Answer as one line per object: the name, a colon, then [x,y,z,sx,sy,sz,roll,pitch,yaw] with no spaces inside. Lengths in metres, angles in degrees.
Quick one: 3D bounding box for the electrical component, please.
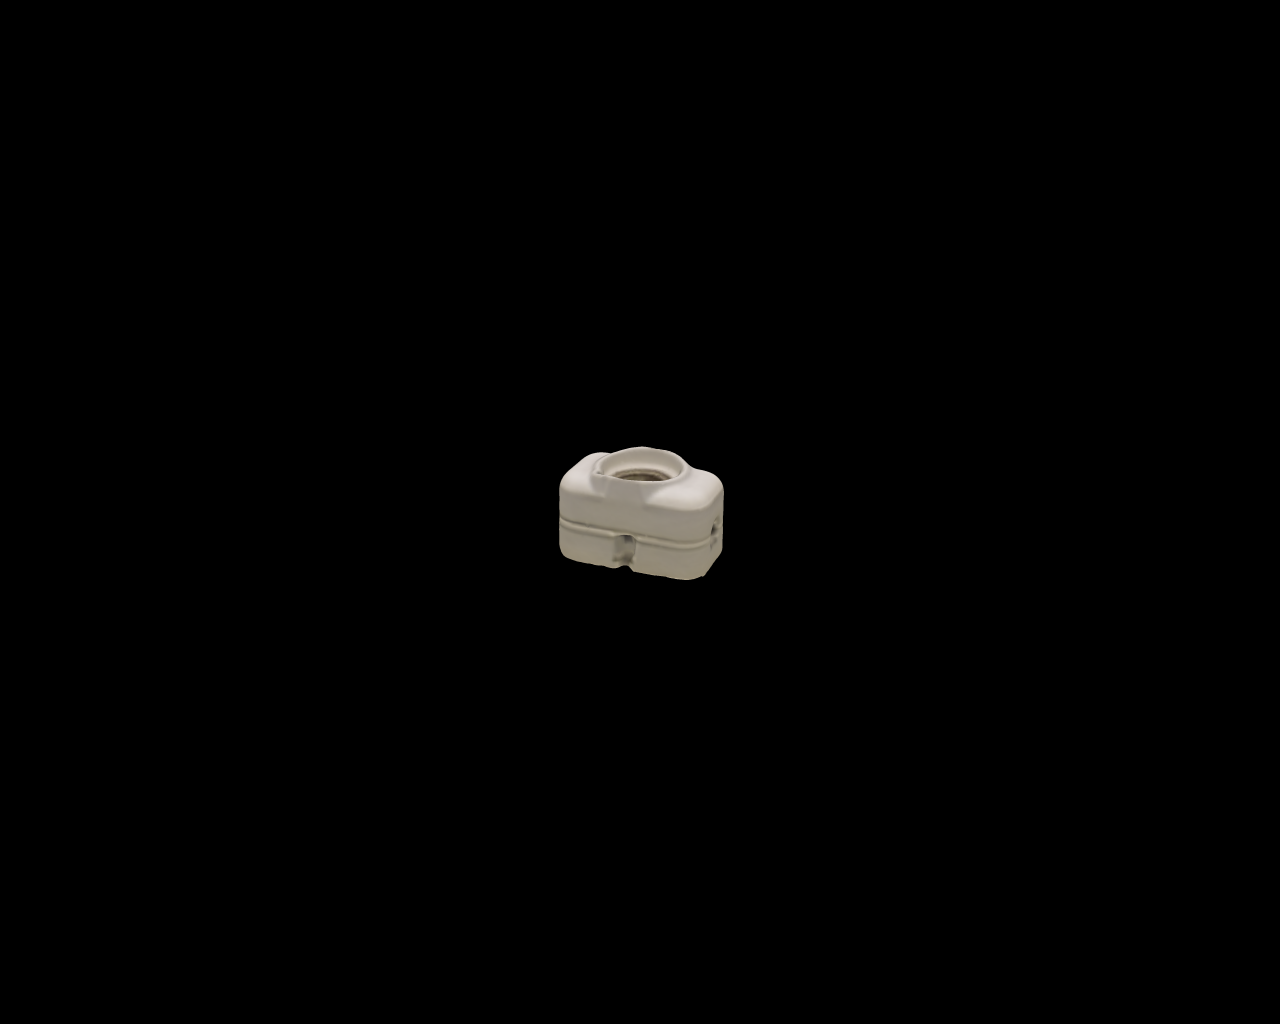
electrical component: [0.001,-0.003,0.650,0.095,0.059,0.054,10,28,20]
